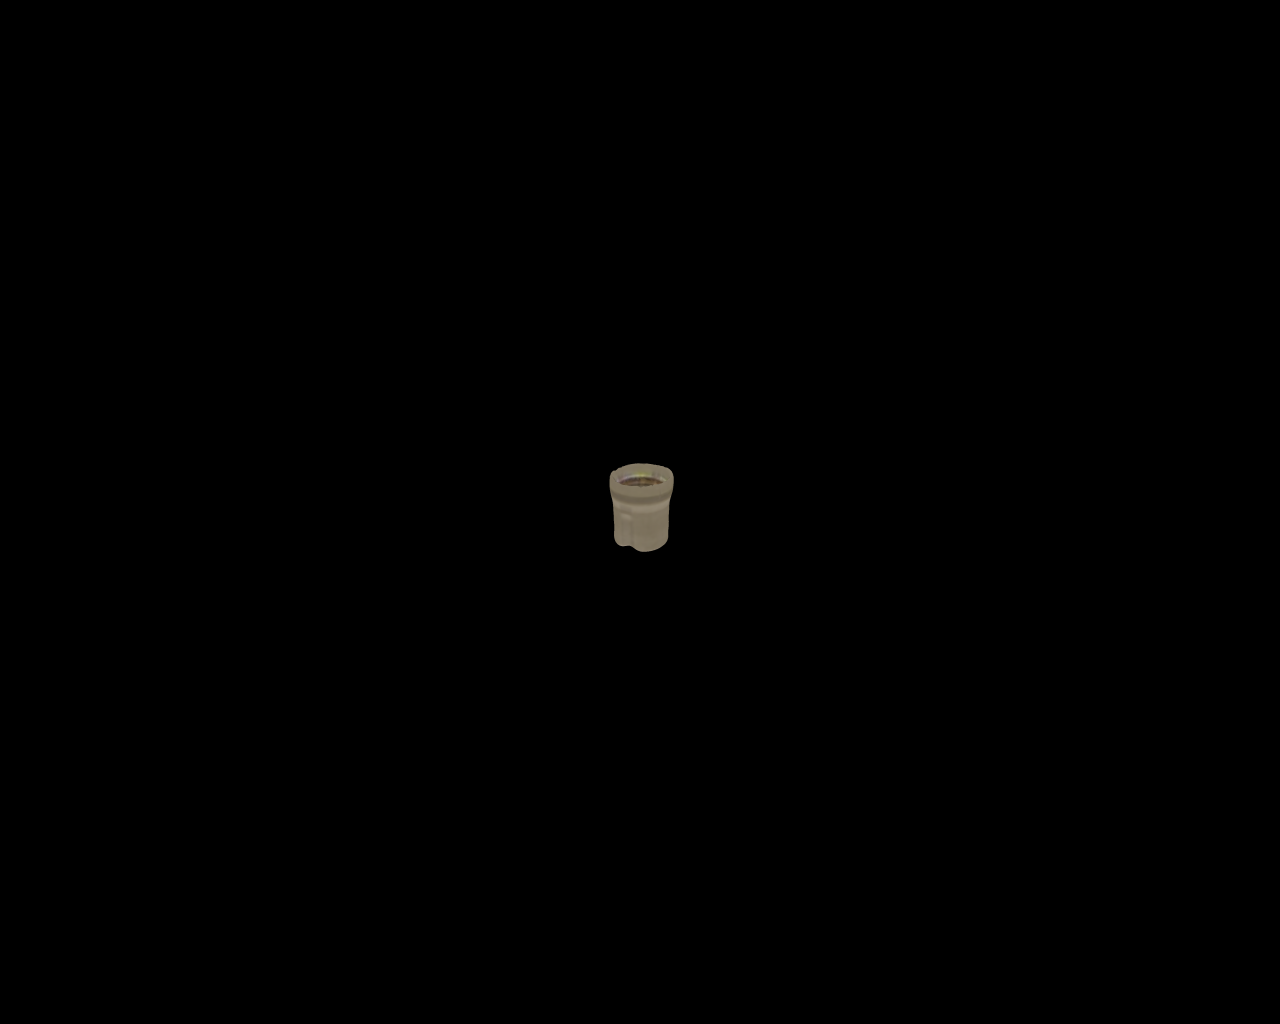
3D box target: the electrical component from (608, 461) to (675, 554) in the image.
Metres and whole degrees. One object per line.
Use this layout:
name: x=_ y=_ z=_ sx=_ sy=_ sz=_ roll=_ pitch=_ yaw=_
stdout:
electrical component: x=0.001 y=-0.003 z=0.650 sx=0.040 sy=0.046 sz=0.040 roll=0 pitch=24 yaw=0
